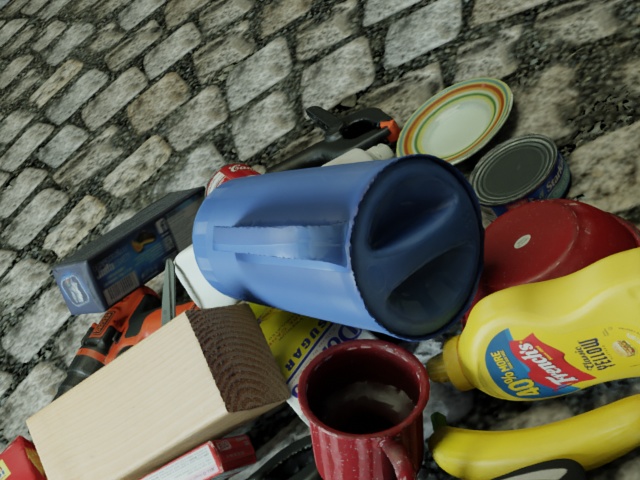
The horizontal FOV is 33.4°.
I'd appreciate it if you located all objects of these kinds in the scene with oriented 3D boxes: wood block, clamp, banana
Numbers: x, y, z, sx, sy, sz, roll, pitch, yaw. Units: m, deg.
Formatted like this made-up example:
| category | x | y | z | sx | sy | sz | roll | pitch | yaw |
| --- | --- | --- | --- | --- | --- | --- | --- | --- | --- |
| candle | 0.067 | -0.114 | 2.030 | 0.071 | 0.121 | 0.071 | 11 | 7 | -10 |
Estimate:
| category | x | y | z | sx | sy | sz | roll | pitch | yaw |
| --- | --- | --- | --- | --- | --- | --- | --- | --- | --- |
| wood block | -0.139 | 0.143 | 0.901 | 0.206 | 0.090 | 0.091 | -34 | 73 | 28 |
| clamp | -0.050 | 0.205 | 0.842 | 0.210 | 0.036 | 0.165 | -35 | 12 | -7 |
| banana | 0.147 | 0.137 | 0.736 | 0.198 | 0.037 | 0.069 | -11 | 42 | 38 |
| clamp | 0.023 | -0.117 | 1.179 | 0.172 | 0.039 | 0.120 | -9 | 49 | 35 |

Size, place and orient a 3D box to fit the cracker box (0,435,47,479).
| category | x | y | z | sx | sy | sz | roll | pitch | yaw |
| --- | --- | --- | --- | --- | --- | --- | --- | --- | --- |
| cracker box | -0.285 | 0.298 | 0.949 | 0.164 | 0.072 | 0.214 | -45 | 32 | -2 |

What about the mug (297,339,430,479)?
| category | x | y | z | sx | sy | sz | roll | pitch | yaw |
| --- | --- | --- | --- | --- | --- | --- | --- | --- | --- |
| mug | 0.039 | 0.139 | 0.761 | 0.093 | 0.081 | 0.117 | -21 | 43 | -16 |

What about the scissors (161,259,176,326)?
| category | x | y | z | sx | sy | sz | roll | pitch | yaw |
| --- | --- | --- | --- | --- | --- | --- | --- | --- | --- |
| scissors | -0.126 | 0.123 | 0.973 | 0.096 | 0.016 | 0.202 | 11 | 88 | 35 |

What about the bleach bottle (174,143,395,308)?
| category | x | y | z | sx | sy | sz | roll | pitch | yaw |
| --- | --- | --- | --- | --- | --- | --- | --- | --- | --- |
| bleach bottle | -0.019 | -0.025 | 1.038 | 0.250 | 0.068 | 0.103 | -35 | 7 | -26 |

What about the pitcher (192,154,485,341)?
| category | x | y | z | sx | sy | sz | roll | pitch | yaw |
| --- | --- | --- | --- | --- | --- | --- | --- | --- | --- |
| pitcher | -0.006 | 0.001 | 0.838 | 0.243 | 0.149 | 0.144 | 2 | 47 | 52 |

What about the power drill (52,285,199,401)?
| category | x | y | z | sx | sy | sz | roll | pitch | yaw |
| --- | --- | --- | --- | --- | --- | --- | --- | --- | --- |
| power drill | -0.179 | 0.115 | 1.083 | 0.188 | 0.057 | 0.184 | -8 | 43 | 41 |

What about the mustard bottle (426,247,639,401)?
| category | x | y | z | sx | sy | sz | roll | pitch | yaw |
| --- | --- | --- | --- | --- | --- | --- | --- | --- | --- |
| mustard bottle | 0.161 | 0.069 | 0.748 | 0.192 | 0.096 | 0.058 | -19 | 39 | 30 |

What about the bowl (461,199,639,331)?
| category | x | y | z | sx | sy | sz | roll | pitch | yaw |
| --- | --- | --- | --- | --- | --- | --- | --- | --- | --- |
| bowl | 0.171 | 0.020 | 0.839 | 0.162 | 0.055 | 0.162 | -27 | 34 | 20 |

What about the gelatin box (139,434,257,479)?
| category | x | y | z | sx | sy | sz | roll | pitch | yaw |
| --- | --- | --- | --- | --- | --- | --- | --- | --- | --- |
| gelatin box | -0.106 | 0.195 | 0.894 | 0.089 | 0.073 | 0.030 | -31 | 75 | 15 |

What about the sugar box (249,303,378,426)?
| category | x | y | z | sx | sy | sz | roll | pitch | yaw |
| --- | --- | --- | --- | --- | --- | --- | --- | --- | --- |
| sugar box | -0.012 | 0.095 | 0.947 | 0.093 | 0.048 | 0.176 | -44 | 31 | -7 |

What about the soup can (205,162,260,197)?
| category | x | y | z | sx | sy | sz | roll | pitch | yaw |
| --- | --- | --- | --- | --- | --- | --- | --- | --- | --- |
| soup can | -0.075 | -0.039 | 1.155 | 0.068 | 0.068 | 0.102 | -44 | 33 | -7 |

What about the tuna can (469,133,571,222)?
| category | x | y | z | sx | sy | sz | roll | pitch | yaw |
| --- | --- | --- | --- | --- | --- | --- | --- | --- | --- |
| tuna can | 0.176 | -0.052 | 0.942 | 0.086 | 0.033 | 0.086 | -27 | 34 | 20 |
